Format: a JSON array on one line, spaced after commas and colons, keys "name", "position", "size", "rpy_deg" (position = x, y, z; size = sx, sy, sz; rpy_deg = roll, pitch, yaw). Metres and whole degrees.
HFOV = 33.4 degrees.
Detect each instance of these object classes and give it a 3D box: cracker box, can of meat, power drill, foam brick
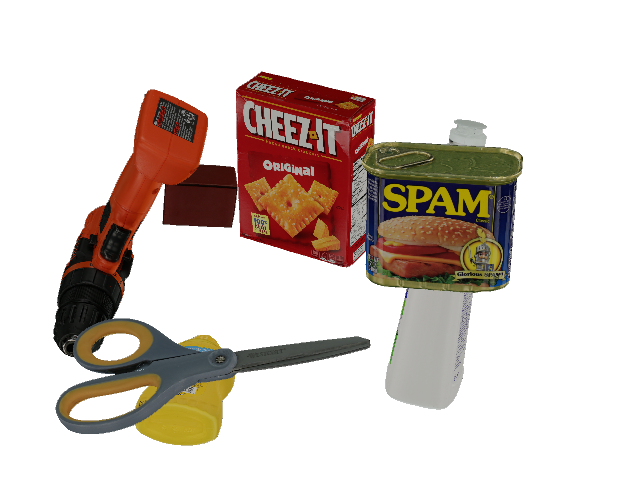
[{"name": "cracker box", "position": [-0.021, -0.086, 1.334], "size": [0.164, 0.214, 0.072], "rpy_deg": [17, 36, 24]}, {"name": "can of meat", "position": [0.079, -0.015, 0.703], "size": [0.102, 0.084, 0.057], "rpy_deg": [4, 24, 10]}, {"name": "power drill", "position": [-0.160, -0.016, 0.870], "size": [0.057, 0.188, 0.184], "rpy_deg": [25, 30, -18]}, {"name": "foam brick", "position": [-0.132, -0.050, 1.164], "size": [0.078, 0.051, 0.053], "rpy_deg": [3, 28, -8]}]

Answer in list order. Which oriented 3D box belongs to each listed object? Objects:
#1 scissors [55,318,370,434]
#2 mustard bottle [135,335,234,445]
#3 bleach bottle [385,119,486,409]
[{"name": "scissors", "position": [-0.077, 0.070, 0.701], "size": [0.201, 0.016, 0.096], "rpy_deg": [-19, 45, -10]}, {"name": "mustard bottle", "position": [-0.152, 0.166, 1.268], "size": [0.096, 0.058, 0.191], "rpy_deg": [4, 25, 4]}, {"name": "bleach bottle", "position": [0.111, 0.017, 0.944], "size": [0.068, 0.251, 0.102], "rpy_deg": [12, 19, 11]}]
